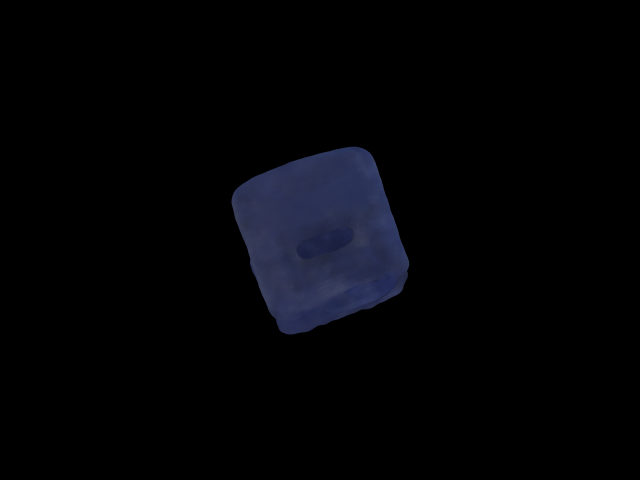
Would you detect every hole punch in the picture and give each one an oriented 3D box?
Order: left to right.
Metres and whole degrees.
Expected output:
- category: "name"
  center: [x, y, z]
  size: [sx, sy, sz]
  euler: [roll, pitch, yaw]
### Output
- category: "hole punch"
  center: [0.004, 0.001, 0.400]
  size: [0.109, 0.091, 0.101]
  euler: [-20, 66, -9]
